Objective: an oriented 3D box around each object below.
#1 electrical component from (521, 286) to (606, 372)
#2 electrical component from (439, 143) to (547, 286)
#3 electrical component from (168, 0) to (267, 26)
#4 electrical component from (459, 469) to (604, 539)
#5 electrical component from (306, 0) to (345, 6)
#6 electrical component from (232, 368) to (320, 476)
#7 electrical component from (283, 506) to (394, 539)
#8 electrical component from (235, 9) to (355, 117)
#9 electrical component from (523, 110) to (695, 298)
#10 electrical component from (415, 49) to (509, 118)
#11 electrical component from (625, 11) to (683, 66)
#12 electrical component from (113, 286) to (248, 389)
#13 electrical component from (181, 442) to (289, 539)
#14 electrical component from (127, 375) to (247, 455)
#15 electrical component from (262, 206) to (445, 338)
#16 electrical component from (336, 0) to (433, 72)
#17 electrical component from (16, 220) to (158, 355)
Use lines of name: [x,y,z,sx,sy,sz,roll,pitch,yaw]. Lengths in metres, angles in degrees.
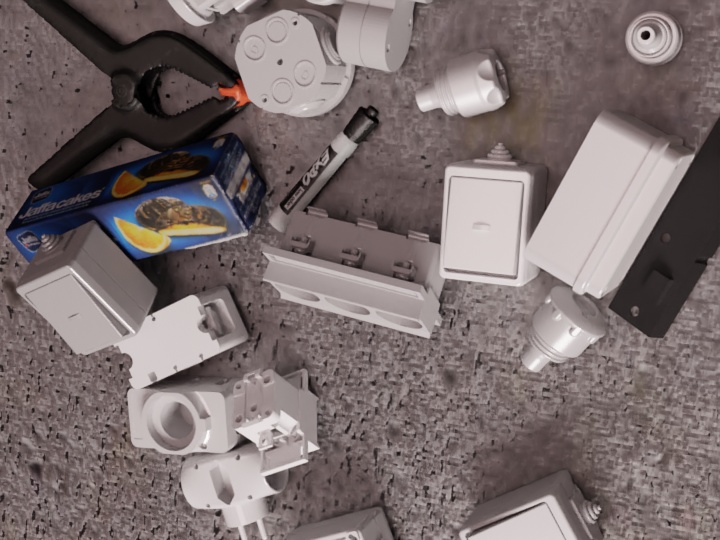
electrical component: [0.139,0.045,0.757,0.048,0.048,0.062,43,118,10]
electrical component: [0.093,-0.040,0.751,0.062,0.061,0.096,7,101,21]
electrical component: [-0.114,-0.220,0.808,0.057,0.058,0.078,-29,87,21]
electrical component: [0.129,0.191,0.774,0.096,0.061,0.061,-29,87,23]
electrical component: [-0.020,-0.211,0.777,0.040,0.046,0.040,4,100,22]
electrical component: [-0.066,0.112,0.832,0.042,0.064,0.081,-22,48,23]
electrical component: [-0.021,0.229,0.841,0.096,0.061,0.061,-20,91,24]
electrical component: [-0.048,-0.153,0.795,0.080,0.051,0.080,4,100,22]
electrical component: [0.166,-0.044,0.712,0.057,0.078,0.113,32,109,18]
electrical component: [0.070,-0.128,0.756,0.062,0.043,0.043,-13,93,25]
electrical component: [0.188,-0.150,0.694,0.035,0.061,0.035,4,100,22]
electrical component: [-0.142,0.053,0.864,0.089,0.056,0.050,-25,89,24]
electrical component: [-0.096,0.183,0.874,0.077,0.043,0.079,-16,92,23]
electrical component: [-0.139,0.117,0.874,0.089,0.056,0.050,0,99,22]
electrical component: [0.000,0.000,0.790,0.121,0.078,0.063,14,75,19]
electrical component: [0.034,-0.208,0.752,0.074,0.052,0.138,15,103,19]
electrical component: [-0.214,0.013,0.825,0.062,0.061,0.096,-21,124,29]
